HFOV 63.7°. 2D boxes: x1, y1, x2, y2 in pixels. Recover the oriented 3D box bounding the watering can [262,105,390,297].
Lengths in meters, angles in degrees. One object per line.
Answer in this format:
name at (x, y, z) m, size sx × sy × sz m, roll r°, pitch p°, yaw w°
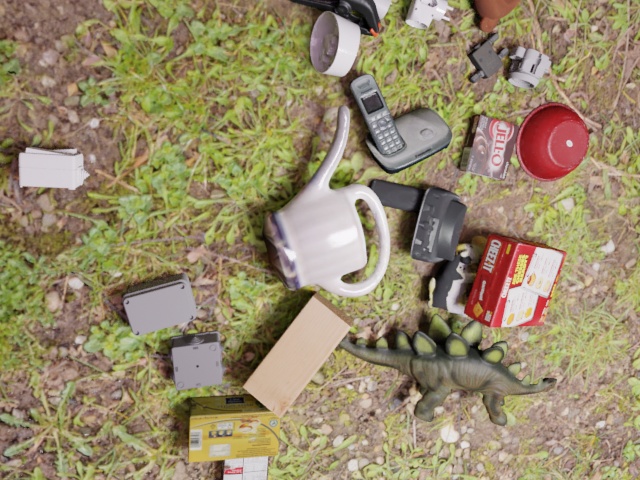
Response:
watering can at (0.003, -0.046, 0.918) m, size 0.225 × 0.105 × 0.343 m, roll -18°, pitch 106°, yaw -8°
